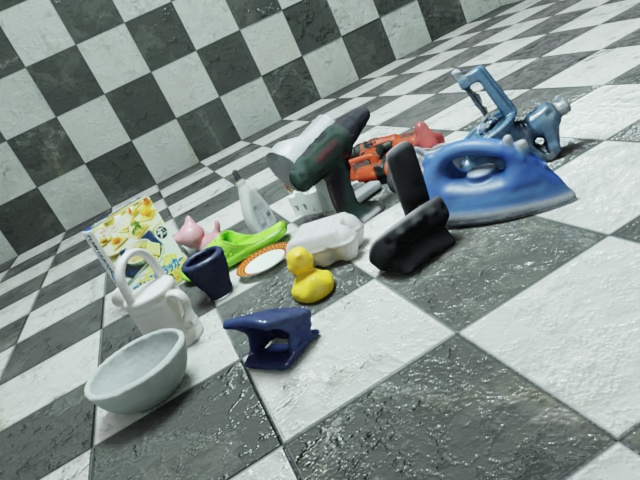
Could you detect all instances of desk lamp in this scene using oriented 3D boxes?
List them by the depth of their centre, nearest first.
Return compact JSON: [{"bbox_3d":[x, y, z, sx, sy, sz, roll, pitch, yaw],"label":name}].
[{"bbox_3d":[0.004,-0.160,1.291,0.204,0.214,0.117,-37,23,-28],"label":"desk lamp"}]

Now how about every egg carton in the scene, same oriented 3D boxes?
[{"bbox_3d":[0.010,0.004,1.087,0.150,0.069,0.107,-17,22,23],"label":"egg carton"}]

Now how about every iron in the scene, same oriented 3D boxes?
[{"bbox_3d":[0.275,-0.112,0.949,0.257,0.142,0.119,-7,27,42],"label":"iron"}]

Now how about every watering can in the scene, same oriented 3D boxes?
[{"bbox_3d":[-0.304,0.107,1.024,0.172,0.194,0.101,-20,21,16],"label":"watering can"}]

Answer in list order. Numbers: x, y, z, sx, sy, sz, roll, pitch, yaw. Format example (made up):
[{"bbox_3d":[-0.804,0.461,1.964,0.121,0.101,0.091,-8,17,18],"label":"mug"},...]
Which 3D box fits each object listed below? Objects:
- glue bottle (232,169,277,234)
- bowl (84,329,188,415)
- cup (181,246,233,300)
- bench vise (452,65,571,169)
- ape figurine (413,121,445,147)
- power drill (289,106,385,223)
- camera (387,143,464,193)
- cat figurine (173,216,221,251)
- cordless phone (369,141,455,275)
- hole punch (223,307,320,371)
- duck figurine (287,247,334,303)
[{"bbox_3d":[-0.170,-0.095,1.401,0.037,0.173,0.078,-7,27,41],"label":"glue bottle"},{"bbox_3d":[-0.271,0.215,0.889,0.167,0.075,0.167,-23,20,9],"label":"bowl"},{"bbox_3d":[-0.226,0.071,1.167,0.092,0.095,0.117,-35,22,-24],"label":"cup"},{"bbox_3d":[0.343,-0.239,1.069,0.207,0.220,0.121,-24,20,4],"label":"bench vise"},{"bbox_3d":[0.255,-0.243,1.375,0.077,0.092,0.076,-18,21,21],"label":"ape figurine"},{"bbox_3d":[0.051,-0.139,1.190,0.230,0.209,0.075,-36,22,-26],"label":"power drill"},{"bbox_3d":[0.209,-0.142,1.164,0.143,0.101,0.136,-37,23,-28],"label":"camera"},{"bbox_3d":[-0.292,-0.009,1.414,0.127,0.118,0.067,-20,21,17],"label":"cat figurine"},{"bbox_3d":[0.124,-0.052,0.915,0.148,0.185,0.093,-35,22,-23],"label":"cordless phone"},{"bbox_3d":[-0.073,0.128,0.842,0.108,0.091,0.101,-8,27,41],"label":"hole punch"},{"bbox_3d":[-0.025,0.054,0.979,0.077,0.086,0.104,-30,20,-10],"label":"duck figurine"}]
